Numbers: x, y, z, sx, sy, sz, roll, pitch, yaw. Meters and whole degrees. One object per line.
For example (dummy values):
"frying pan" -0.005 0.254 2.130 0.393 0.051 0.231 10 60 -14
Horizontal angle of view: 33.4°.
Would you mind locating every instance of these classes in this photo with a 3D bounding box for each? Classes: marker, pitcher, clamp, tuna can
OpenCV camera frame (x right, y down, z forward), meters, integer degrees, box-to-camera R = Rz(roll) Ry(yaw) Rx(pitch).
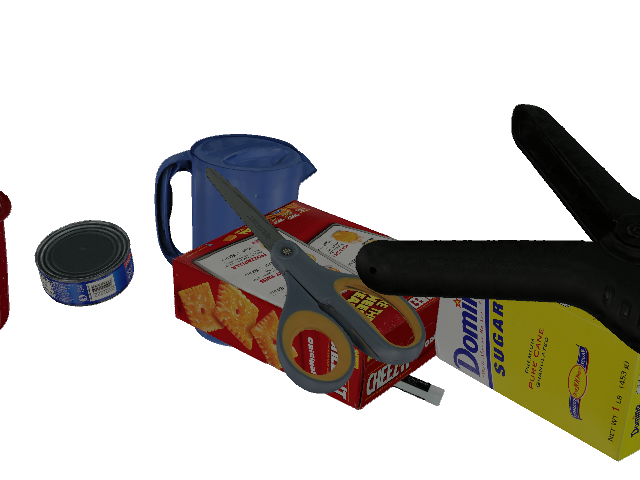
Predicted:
"marker" 0.071 0.141 1.115 0.121 0.020 0.020 23 4 10
"pitcher" -0.105 0.001 1.283 0.149 0.243 0.144 19 26 29
"clamp" 0.132 0.012 0.487 0.210 0.036 0.164 31 49 31
"tuna can" -0.214 0.021 0.972 0.086 0.034 0.086 -2 39 2

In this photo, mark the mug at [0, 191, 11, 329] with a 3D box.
"mug" -0.247 0.020 0.659 0.117 0.081 0.093 -18 32 -38

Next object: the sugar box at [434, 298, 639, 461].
"sugar box" 0.161 0.076 0.773 0.048 0.093 0.176 -16 29 -40

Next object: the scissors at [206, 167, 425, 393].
"scissors" -0.028 0.025 0.661 0.202 0.016 0.096 32 54 25

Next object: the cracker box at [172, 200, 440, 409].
"cracker box" 0.002 0.049 0.934 0.214 0.072 0.163 23 34 34
